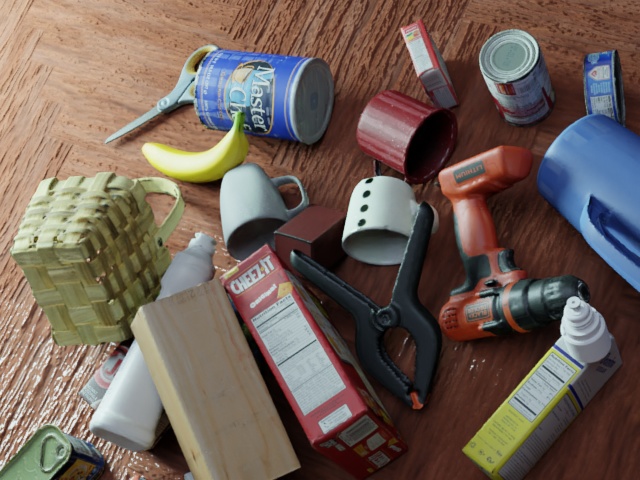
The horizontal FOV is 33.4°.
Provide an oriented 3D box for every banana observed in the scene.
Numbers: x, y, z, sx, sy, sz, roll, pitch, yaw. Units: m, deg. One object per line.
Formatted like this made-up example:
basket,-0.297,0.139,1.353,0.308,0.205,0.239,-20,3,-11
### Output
banana,-0.148,-0.104,1.316,0.198,0.037,0.069,-11,84,42

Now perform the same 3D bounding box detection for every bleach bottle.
bleach bottle,-0.172,0.105,1.179,0.068,0.103,0.250,26,69,-11

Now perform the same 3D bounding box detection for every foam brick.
foam brick,-0.008,0.001,1.204,0.051,0.053,0.078,16,35,30

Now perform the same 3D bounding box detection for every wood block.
wood block,-0.109,0.156,1.083,0.090,0.091,0.206,-20,80,-21

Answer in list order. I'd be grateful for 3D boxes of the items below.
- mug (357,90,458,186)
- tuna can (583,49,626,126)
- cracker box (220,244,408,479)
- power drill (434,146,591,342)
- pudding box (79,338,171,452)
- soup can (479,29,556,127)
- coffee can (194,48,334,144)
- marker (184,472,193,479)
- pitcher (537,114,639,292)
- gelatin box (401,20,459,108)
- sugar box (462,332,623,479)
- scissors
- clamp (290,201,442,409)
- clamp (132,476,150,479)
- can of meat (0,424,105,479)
mug,0.094,-0.110,1.221,0.082,0.093,0.117,31,118,34
tuna can,0.307,-0.160,1.150,0.034,0.086,0.086,-5,66,22
cracker box,-0.006,0.129,1.103,0.072,0.164,0.214,-34,60,2
power drill,0.188,0.004,1.086,0.185,0.057,0.187,-20,68,48
pudding box,-0.211,0.178,1.236,0.114,0.039,0.090,34,82,29
soup can,0.219,-0.179,1.184,0.069,0.102,0.068,-8,65,18
coffee can,-0.067,-0.176,1.298,0.140,0.102,0.103,10,72,26
marker,-0.086,0.236,1.142,0.121,0.020,0.020,-20,57,-21
pitcher,0.325,-0.018,1.050,0.145,0.149,0.243,-44,56,0
gelatin box,0.128,-0.200,1.238,0.030,0.089,0.073,-22,61,13
sugar box,0.219,0.161,1.040,0.048,0.093,0.176,37,84,30
scissors,-0.198,-0.197,1.410,0.202,0.016,0.096,-17,61,14
clamp,0.079,0.071,1.119,0.165,0.036,0.210,-28,85,19
clamp,-0.171,0.337,1.151,0.120,0.039,0.172,-39,55,-4
can of meat,-0.303,0.266,1.208,0.102,0.084,0.057,-48,59,-3
